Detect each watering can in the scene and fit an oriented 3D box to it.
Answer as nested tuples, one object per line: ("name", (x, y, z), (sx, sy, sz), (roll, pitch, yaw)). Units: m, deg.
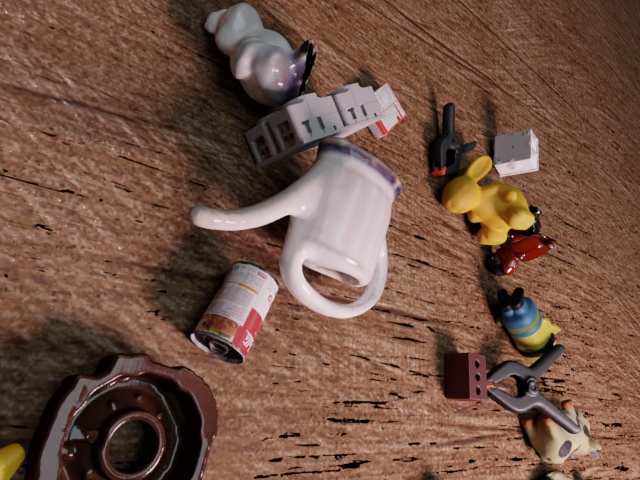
("watering can", (0.002, -0.033, 0.652), (0.104, 0.228, 0.343), (3, -24, 40))

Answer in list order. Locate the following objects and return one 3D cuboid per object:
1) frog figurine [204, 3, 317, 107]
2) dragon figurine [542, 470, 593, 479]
("frog figurine", (-0.092, -0.255, 0.711), (0.159, 0.120, 0.140), (18, 31, 2))
("dragon figurine", (0.473, 0.573, 0.975), (0.410, 0.247, 0.120), (3, -29, -45))
